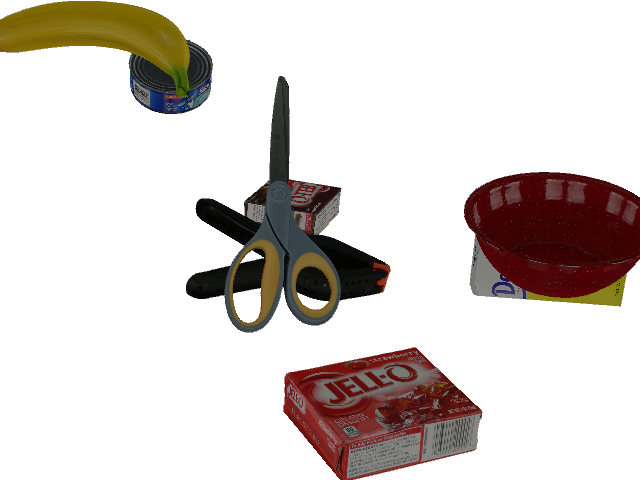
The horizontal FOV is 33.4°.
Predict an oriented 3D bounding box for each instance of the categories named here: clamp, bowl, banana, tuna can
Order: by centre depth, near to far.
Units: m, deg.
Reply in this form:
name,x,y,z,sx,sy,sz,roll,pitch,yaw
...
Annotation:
name,x,y,z,sx,sy,sz,roll,pitch,yaw
banana,-0.184,-0.168,0.874,0.198,0.069,0.037,14,-39,18
bowl,0.199,0.001,0.899,0.162,0.055,0.162,0,30,0
clamp,-0.035,0.025,1.063,0.210,0.036,0.164,14,31,-3
tuna can,-0.155,-0.171,1.107,0.086,0.086,0.034,0,-40,-8

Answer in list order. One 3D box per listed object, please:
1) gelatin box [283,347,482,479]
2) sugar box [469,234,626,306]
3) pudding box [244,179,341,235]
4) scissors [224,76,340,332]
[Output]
name,x,y,z,sx,sy,sz,roll,pitch,yaw
gelatin box,0.033,0.095,0.597,0.089,0.030,0.073,-7,27,-25
sugar box,0.269,0.024,1.256,0.176,0.093,0.048,3,21,-1
pudding box,-0.032,-0.040,1.280,0.090,0.039,0.113,9,23,14
scissors,-0.015,-0.022,0.818,0.096,0.201,0.016,17,-13,-2
